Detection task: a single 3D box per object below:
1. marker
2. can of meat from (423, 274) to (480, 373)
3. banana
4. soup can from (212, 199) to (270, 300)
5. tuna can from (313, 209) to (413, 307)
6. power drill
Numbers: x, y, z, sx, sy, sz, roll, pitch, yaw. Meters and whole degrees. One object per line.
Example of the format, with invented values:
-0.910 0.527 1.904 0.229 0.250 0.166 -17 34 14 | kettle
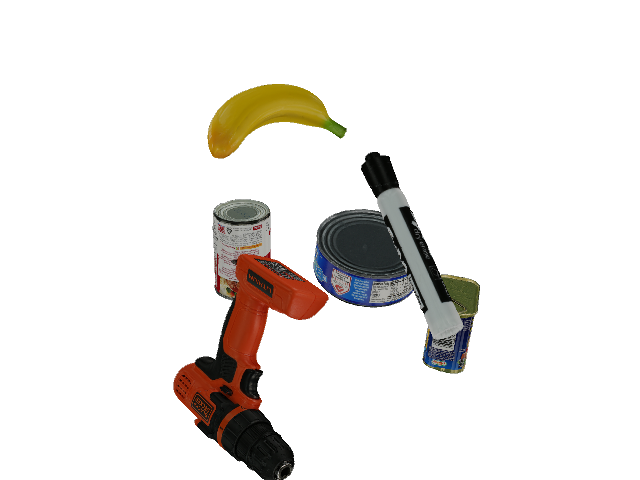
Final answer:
0.052 0.000 0.628 0.020 0.121 0.020 -19 -21 -8 | marker
0.158 0.102 1.300 0.057 0.084 0.102 10 24 7 | can of meat
-0.050 -0.119 1.021 0.070 0.037 0.197 42 34 23 | banana
-0.092 0.011 1.251 0.068 0.102 0.068 1 25 -1 | soup can
0.038 0.014 0.840 0.086 0.034 0.086 5 37 -4 | tuna can
-0.062 0.121 1.059 0.057 0.188 0.185 13 14 -46 | power drill
